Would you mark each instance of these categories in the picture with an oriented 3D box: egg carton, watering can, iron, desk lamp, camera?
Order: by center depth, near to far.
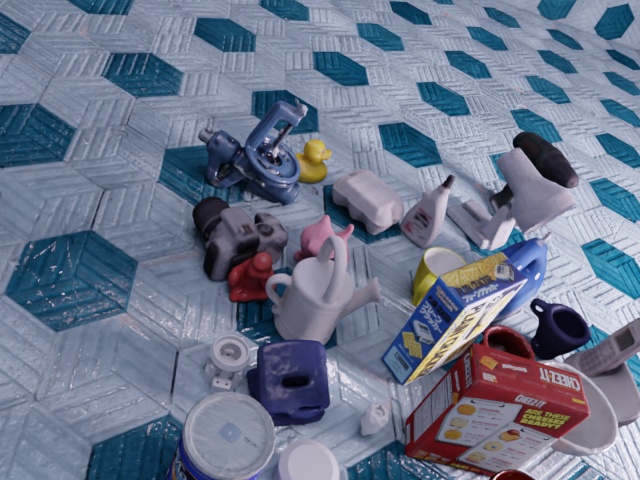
[{"bbox_3d":[0.009,0.073,0.885,0.173,0.194,0.100,-7,50,-32],"label":"watering can"},{"bbox_3d":[-0.144,-0.020,0.977,0.143,0.100,0.136,-17,56,-38],"label":"camera"},{"bbox_3d":[0.361,0.069,1.104,0.118,0.141,0.259,44,44,20],"label":"iron"},{"bbox_3d":[0.101,-0.082,1.186,0.150,0.069,0.107,42,44,18],"label":"egg carton"},{"bbox_3d":[0.406,-0.075,1.221,0.118,0.213,0.202,-18,56,-38],"label":"desk lamp"}]

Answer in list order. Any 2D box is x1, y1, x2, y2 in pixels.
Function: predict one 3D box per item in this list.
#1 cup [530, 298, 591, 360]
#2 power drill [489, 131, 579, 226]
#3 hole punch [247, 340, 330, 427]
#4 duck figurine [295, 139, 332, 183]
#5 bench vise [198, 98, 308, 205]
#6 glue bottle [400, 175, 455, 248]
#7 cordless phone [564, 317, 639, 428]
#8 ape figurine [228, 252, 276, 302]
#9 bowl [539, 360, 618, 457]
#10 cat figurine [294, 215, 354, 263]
[{"bbox_3d":[0.425,0.171,1.065,0.117,0.095,0.092,41,43,18],"label":"cup"},{"bbox_3d":[0.489,-0.136,1.329,0.076,0.208,0.229,7,44,-19],"label":"power drill"},{"bbox_3d":[-0.039,0.201,0.806,0.109,0.091,0.101,1,46,-25],"label":"hole punch"},{"bbox_3d":[-0.024,-0.175,1.209,0.105,0.086,0.077,4,45,-23],"label":"duck figurine"},{"bbox_3d":[-0.117,-0.172,1.058,0.208,0.219,0.121,8,44,-18],"label":"bench vise"},{"bbox_3d":[0.225,-0.065,1.152,0.078,0.173,0.037,41,43,18],"label":"glue bottle"},{"bbox_3d":[0.513,0.227,0.981,0.094,0.185,0.147,12,43,-15],"label":"cordless phone"},{"bbox_3d":[-0.103,0.056,0.925,0.077,0.092,0.076,31,41,6],"label":"ape figurine"},{"bbox_3d":[0.394,0.287,0.944,0.168,0.074,0.167,14,42,-13],"label":"bowl"},{"bbox_3d":[0.009,0.004,1.016,0.128,0.117,0.067,-17,56,-38],"label":"cat figurine"}]
